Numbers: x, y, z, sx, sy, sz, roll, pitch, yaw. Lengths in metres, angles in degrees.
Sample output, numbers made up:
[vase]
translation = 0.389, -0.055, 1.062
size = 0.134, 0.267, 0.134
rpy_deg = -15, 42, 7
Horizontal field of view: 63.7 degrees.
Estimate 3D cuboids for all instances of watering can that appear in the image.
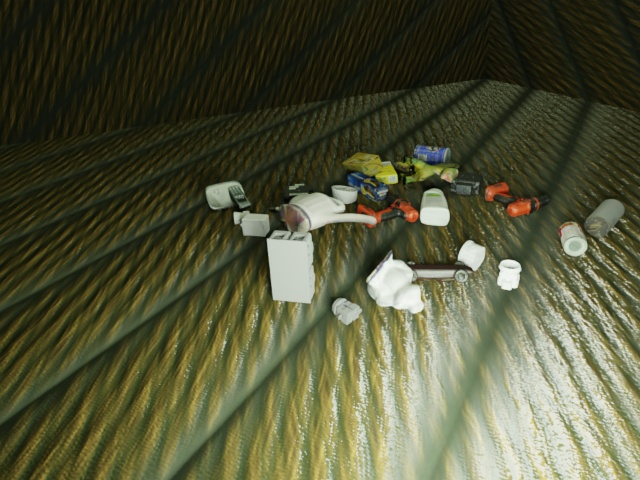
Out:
[watering can]
translation = 0.005, -0.089, 1.773
size = 0.227, 0.102, 0.350
rpy_deg = -26, 35, -36

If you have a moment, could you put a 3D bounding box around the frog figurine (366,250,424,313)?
[frog figurine]
translation = 0.206, 0.127, 1.359
size = 0.140, 0.160, 0.120
rpy_deg = -43, -9, -40

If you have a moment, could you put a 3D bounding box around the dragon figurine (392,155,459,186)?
[dragon figurine]
translation = 0.448, -0.290, 2.121
size = 0.243, 0.121, 0.415
rpy_deg = 1, 16, -5
